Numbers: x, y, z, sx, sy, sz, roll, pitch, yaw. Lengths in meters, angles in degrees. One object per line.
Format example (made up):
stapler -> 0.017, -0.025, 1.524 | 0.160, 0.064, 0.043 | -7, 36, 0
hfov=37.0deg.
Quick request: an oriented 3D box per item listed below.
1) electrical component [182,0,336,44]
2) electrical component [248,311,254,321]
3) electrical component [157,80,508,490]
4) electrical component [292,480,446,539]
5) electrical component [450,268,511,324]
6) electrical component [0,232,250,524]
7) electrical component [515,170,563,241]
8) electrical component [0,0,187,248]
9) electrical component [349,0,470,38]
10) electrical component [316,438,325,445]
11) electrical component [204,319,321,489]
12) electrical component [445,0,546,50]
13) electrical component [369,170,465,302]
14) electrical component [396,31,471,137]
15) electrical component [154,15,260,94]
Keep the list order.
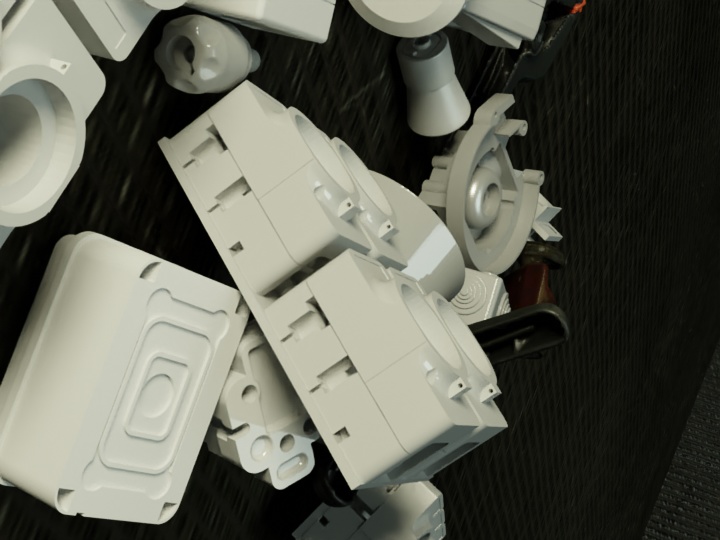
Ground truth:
electrical component -> -0.042, -0.153, 0.505 | 0.066, 0.047, 0.076 | -4, 109, -64
electrical component -> -0.047, 0.047, 0.619 | 0.055, 0.055, 0.047 | 19, 85, -66
electrical component -> -0.007, 0.006, 0.516 | 0.060, 0.186, 0.105 | -35, 161, 12
electrical component -> 0.014, 0.193, 0.772 | 0.089, 0.062, 0.150 | -44, 159, -14
electrical component -> 0.058, 0.024, 0.768 | 0.099, 0.100, 0.048 | 48, 60, -74
electrical component -> -0.108, 0.047, 0.474 | 0.078, 0.057, 0.113 | 27, 81, -54
electrical component -> 0.126, -0.045, 0.898 | 0.063, 0.081, 0.042 | -48, 161, 19
electrical component -> -0.121, -0.102, 0.358 | 0.186, 0.060, 0.105 | -63, 154, -20
electrical component -> 0.032, -0.176, 0.607 | 0.051, 0.080, 0.080 | -49, 147, -51
electrical component -> 0.005, 0.105, 0.773 | 0.083, 0.047, 0.075 | -45, 144, -45
electrical component -> -0.056, 0.062, 0.531 | 0.058, 0.057, 0.078 | -25, 114, -34
electrical component -> 0.077, -0.180, 0.688 | 0.096, 0.062, 0.061 | 8, 99, -46
electrical component -> 0.000, 0.000, 0.628 | 0.060, 0.108, 0.108 | -50, 148, -28
electrical component -> 0.047, -0.127, 0.718 | 0.044, 0.044, 0.065 | -57, 147, -30
electrical component -> -0.067, -0.100, 0.504 | 0.061, 0.035, 0.035 | -16, 120, -64
